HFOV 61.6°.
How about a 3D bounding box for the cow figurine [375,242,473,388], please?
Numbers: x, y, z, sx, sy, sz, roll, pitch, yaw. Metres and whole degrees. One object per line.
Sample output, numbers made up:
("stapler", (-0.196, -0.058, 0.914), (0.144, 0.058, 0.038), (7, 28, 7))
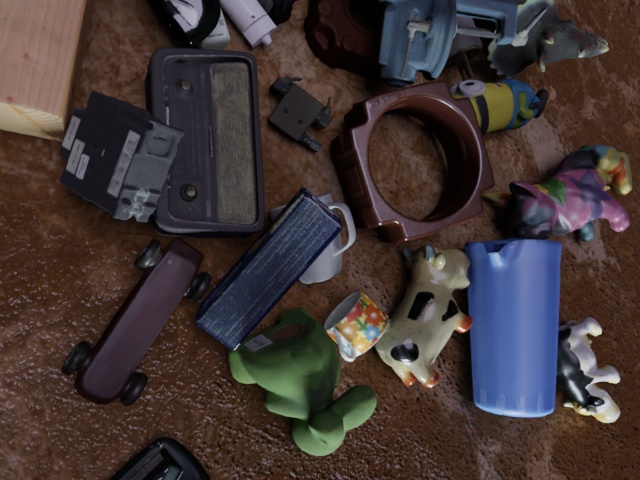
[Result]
("cow figurine", (0.145, 0.090, 0.746), (0.127, 0.085, 0.195), (44, 69, -17))

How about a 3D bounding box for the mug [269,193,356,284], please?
("mug", (-0.001, -0.002, 0.692), (0.081, 0.110, 0.107), (-31, 108, -60))

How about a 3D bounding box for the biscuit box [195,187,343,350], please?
("biscuit box", (-0.062, 0.034, 0.633), (0.063, 0.059, 0.202), (40, 100, -11))

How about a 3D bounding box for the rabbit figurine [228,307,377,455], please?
("rabbit figurine", (-0.005, 0.183, 0.645), (0.121, 0.159, 0.170), (-31, 109, -33))

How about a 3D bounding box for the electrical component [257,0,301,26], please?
("electrical component", (-0.077, -0.359, 0.732), (0.048, 0.075, 0.119), (-40, 101, -23))

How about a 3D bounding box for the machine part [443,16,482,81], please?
("machine part", (0.189, -0.360, 0.838), (0.079, 0.079, 0.243), (-20, 88, -24))

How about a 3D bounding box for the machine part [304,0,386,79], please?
("machine part", (0.063, -0.331, 0.794), (0.179, 0.056, 0.179), (4, 79, -23))

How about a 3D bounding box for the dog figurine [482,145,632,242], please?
("dog figurine", (0.373, -0.078, 0.852), (0.219, 0.108, 0.191), (11, 78, -17))

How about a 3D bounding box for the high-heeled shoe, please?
("high-heeled shoe", (-0.239, -0.322, 0.647), (0.249, 0.086, 0.145), (13, 74, -9))

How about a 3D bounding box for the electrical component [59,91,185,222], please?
("electrical component", (-0.228, -0.097, 0.598), (0.134, 0.058, 0.114), (30, 99, 28))

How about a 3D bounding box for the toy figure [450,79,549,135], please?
("toy figure", (0.275, -0.206, 0.846), (0.180, 0.082, 0.089), (-5, 82, -25))

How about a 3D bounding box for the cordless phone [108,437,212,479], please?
("cordless phone", (-0.165, 0.329, 0.593), (0.146, 0.089, 0.184), (-41, 109, -23))

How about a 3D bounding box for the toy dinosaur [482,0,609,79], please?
("toy dinosaur", (0.278, -0.419, 0.853), (0.192, 0.131, 0.405), (-33, 85, -37))

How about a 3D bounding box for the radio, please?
("radio", (-0.144, -0.117, 0.665), (0.131, 0.073, 0.229), (-1, 81, -22))

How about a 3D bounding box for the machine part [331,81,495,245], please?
("machine part", (0.129, -0.107, 0.757), (0.201, 0.087, 0.201), (-19, 93, -17))

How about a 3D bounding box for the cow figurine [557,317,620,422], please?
("cow figurine", (0.403, 0.212, 0.835), (0.098, 0.068, 0.167), (-17, 85, -19))

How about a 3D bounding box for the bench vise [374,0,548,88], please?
("bench vise", (0.171, -0.315, 0.734), (0.241, 0.129, 0.223), (5, 87, -8))

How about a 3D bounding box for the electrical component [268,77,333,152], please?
("electrical component", (-0.028, -0.179, 0.741), (0.102, 0.045, 0.078), (29, 100, -13))

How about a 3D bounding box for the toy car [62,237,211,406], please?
("toy car", (-0.206, 0.091, 0.618), (0.089, 0.053, 0.202), (35, 74, -20))
